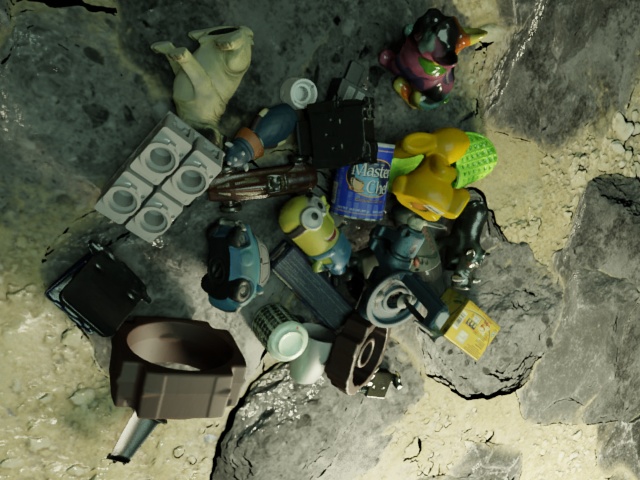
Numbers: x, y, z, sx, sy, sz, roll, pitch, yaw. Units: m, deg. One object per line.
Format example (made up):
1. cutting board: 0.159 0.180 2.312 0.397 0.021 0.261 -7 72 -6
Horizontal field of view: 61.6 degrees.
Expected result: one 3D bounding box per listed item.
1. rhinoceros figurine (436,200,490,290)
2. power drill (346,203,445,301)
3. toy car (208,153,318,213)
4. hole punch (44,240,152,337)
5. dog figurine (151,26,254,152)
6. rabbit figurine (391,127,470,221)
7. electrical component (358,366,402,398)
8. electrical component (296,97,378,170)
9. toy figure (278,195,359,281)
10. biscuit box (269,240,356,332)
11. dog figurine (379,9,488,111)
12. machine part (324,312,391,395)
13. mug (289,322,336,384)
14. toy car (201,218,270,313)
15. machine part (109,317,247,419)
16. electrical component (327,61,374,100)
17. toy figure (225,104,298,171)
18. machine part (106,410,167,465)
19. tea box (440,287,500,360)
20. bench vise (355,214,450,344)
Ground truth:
1. rhinoceros figurine: 0.307 0.010 1.123 0.073 0.112 0.190 11 91 -39
2. power drill: 0.154 0.052 1.089 0.207 0.086 0.231 -21 113 -13
3. toy car: -0.097 -0.100 0.949 0.202 0.053 0.089 -10 111 -23
4. hole punch: -0.362 0.085 0.870 0.142 0.092 0.116 51 51 -24
5. dog figurine: -0.166 -0.232 0.867 0.172 0.121 0.190 -21 126 -14
6. rabbit figurine: 0.210 -0.139 1.008 0.162 0.122 0.173 30 84 -5
7. electrical component: 0.127 0.307 1.163 0.102 0.045 0.078 21 93 -28
8. electrical component: 0.028 -0.179 0.915 0.058 0.134 0.114 -21 106 -66
9. toy figure: -0.003 0.000 0.963 0.089 0.082 0.180 -24 124 18
10. biscuit box: -0.018 0.091 1.031 0.063 0.059 0.202 -46 117 -8
11. dog figurine: 0.207 -0.308 0.937 0.108 0.219 0.191 -42 116 -5
12. machine part: 0.079 0.216 1.069 0.179 0.056 0.179 -39 141 -41
13. mug: -0.012 0.228 1.068 0.109 0.081 0.107 8 109 -47
14. toy car: -0.141 0.043 0.948 0.103 0.109 0.161 0 93 -47
15. machine part: -0.236 0.207 0.883 0.201 0.202 0.087 9 102 -26
16. electrical component: 0.055 -0.264 0.976 0.075 0.048 0.119 25 94 -28
17. toy figure: -0.103 -0.172 0.911 0.154 0.058 0.064 -42 87 -21
18. machine part: -0.325 0.338 0.967 0.084 0.039 0.139 45 73 -32
19. tea box: 0.316 0.186 1.186 0.098 0.068 0.169 -53 131 -2
20. bench vise: 0.155 0.079 0.934 0.128 0.241 0.223 25 107 -34
